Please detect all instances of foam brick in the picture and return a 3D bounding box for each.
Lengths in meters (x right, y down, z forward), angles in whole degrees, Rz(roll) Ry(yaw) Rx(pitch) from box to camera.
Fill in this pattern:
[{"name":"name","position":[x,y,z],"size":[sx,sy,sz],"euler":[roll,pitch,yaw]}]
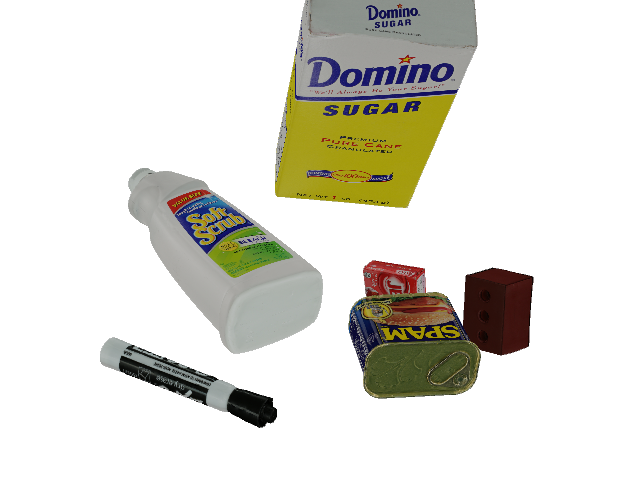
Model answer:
[{"name":"foam brick","position":[0.183,0.073,1.104],"size":[0.053,0.078,0.051],"euler":[13,19,42]}]

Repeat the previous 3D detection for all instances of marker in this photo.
[{"name":"marker","position":[-0.080,0.086,0.648],"size":[0.121,0.020,0.020],"euler":[17,7,23]}]

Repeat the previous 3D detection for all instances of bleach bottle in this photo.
[{"name":"bleach bottle","position":[-0.108,0.001,0.965],"size":[0.102,0.068,0.251],"euler":[-17,38,-34]}]

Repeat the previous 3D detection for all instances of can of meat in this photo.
[{"name":"can of meat","position":[0.080,0.090,0.945],"size":[0.102,0.057,0.084],"euler":[-1,30,-10]}]

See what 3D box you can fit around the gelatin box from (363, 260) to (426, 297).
[{"name":"gelatin box","position":[0.094,0.073,1.335],"size":[0.073,0.089,0.030],"euler":[10,31,28]}]

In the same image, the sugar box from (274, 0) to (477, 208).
[{"name":"sugar box","position":[0.027,-0.082,0.640],"size":[0.093,0.048,0.176],"euler":[4,-26,-6]}]
